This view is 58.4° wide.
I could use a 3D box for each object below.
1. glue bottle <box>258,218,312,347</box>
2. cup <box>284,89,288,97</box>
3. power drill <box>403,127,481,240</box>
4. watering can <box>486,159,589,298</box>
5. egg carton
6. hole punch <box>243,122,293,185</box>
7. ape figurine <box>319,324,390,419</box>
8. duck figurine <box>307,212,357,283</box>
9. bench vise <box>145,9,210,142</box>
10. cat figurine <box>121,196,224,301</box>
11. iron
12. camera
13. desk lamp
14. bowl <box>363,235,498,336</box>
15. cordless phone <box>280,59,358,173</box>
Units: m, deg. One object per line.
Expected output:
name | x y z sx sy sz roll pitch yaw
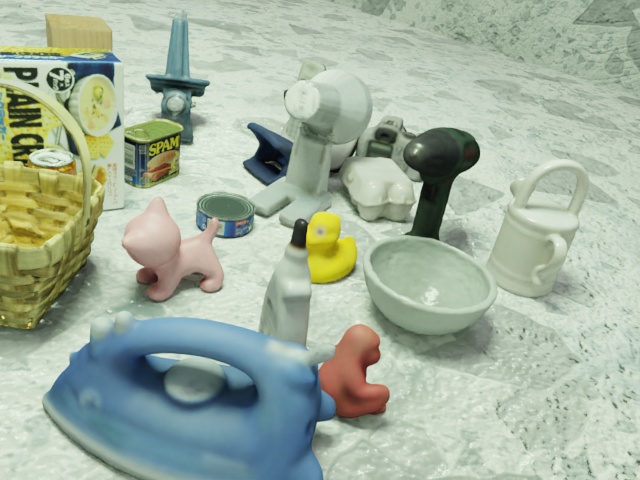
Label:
glue bottle | -0.030 0.056 0.574 0.037 0.173 0.078 -2 32 -21
cup | -0.024 -0.273 1.222 0.118 0.095 0.091 6 30 -8
power drill | 0.156 -0.063 0.807 0.075 0.208 0.230 24 32 22
watering can | 0.308 -0.029 0.814 0.101 0.194 0.172 -5 33 -25
egg carton | 0.093 -0.091 0.975 0.107 0.069 0.150 0 32 -19
hole punch | -0.073 -0.159 1.013 0.101 0.091 0.108 -14 38 -36
ape figurine | 0.035 0.124 0.562 0.076 0.092 0.077 4 30 -13
duck figurine | 0.007 0.003 0.767 0.105 0.086 0.077 -9 35 -32
bench vise | -0.255 -0.307 1.076 0.122 0.220 0.206 -7 34 -29
cat figurine | -0.174 0.006 0.668 0.128 0.118 0.067 -11 36 -34
iron | -0.111 0.117 0.474 0.258 0.141 0.118 12 30 2
camera | 0.155 -0.198 1.147 0.143 0.101 0.137 16 30 9
desk lamp | -0.009 -0.156 0.905 0.117 0.213 0.204 21 31 17
bowl | 0.128 0.066 0.710 0.167 0.075 0.167 8 30 -5
cordless phone | 0.005 -0.229 1.066 0.147 0.185 0.094 21 31 17
